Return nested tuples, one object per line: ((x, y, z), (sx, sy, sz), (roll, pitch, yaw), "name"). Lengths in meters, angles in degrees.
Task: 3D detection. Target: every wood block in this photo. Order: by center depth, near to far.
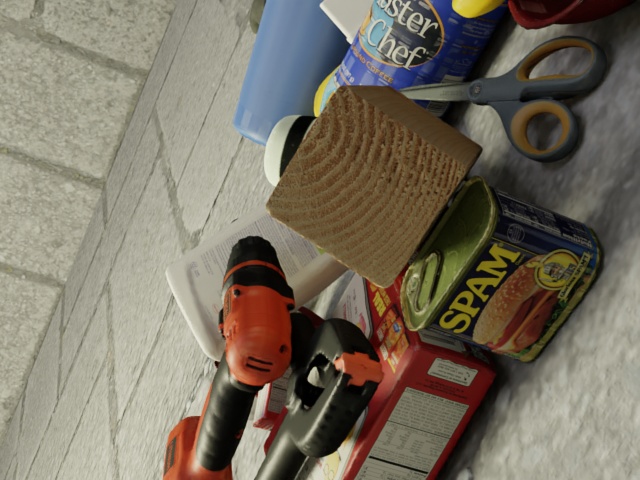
((0.044, -0.044, 0.715), (0.090, 0.091, 0.206), (-58, -5, 13), "wood block")

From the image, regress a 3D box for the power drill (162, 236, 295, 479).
((-0.072, 0.104, 0.836), (0.184, 0.057, 0.188), (-98, 25, -65), "power drill")

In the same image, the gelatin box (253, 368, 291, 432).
((-0.014, 0.127, 0.923), (0.030, 0.073, 0.089), (-44, 32, 54), "gelatin box")

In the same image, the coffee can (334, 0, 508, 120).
((0.087, -0.173, 0.895), (0.140, 0.102, 0.103), (-61, 20, 27), "coffee can")

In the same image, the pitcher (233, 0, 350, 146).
((-0.007, -0.221, 1.198), (0.145, 0.149, 0.243), (39, 112, 55), "pitcher")

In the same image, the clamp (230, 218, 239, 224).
((-0.056, 0.070, 1.087), (0.120, 0.039, 0.171), (25, 122, 61), "clamp")

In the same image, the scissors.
((0.122, -0.091, 0.775), (0.202, 0.016, 0.096), (-14, 66, 51), "scissors")

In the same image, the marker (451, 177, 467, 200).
((0.107, -0.050, 0.848), (0.020, 0.020, 0.121), (-60, 21, 28), "marker")

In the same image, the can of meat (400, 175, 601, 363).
((0.111, 0.021, 0.660), (0.102, 0.083, 0.057), (-59, 22, 30), "can of meat")

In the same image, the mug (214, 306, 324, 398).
((-0.051, 0.096, 1.002), (0.081, 0.117, 0.093), (-63, 15, 6), "mug")

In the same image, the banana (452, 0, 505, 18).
((0.138, -0.218, 0.722), (0.198, 0.037, 0.069), (-53, 26, 42), "banana")

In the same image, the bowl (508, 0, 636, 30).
((0.192, -0.206, 0.707), (0.162, 0.055, 0.162), (-55, 24, 38), "bowl")

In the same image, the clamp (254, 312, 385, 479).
((-0.008, 0.118, 0.744), (0.210, 0.036, 0.164), (147, 137, -70), "clamp")

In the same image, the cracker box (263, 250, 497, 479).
((0.037, 0.128, 0.786), (0.164, 0.072, 0.214), (-107, 39, -62), "cracker box")

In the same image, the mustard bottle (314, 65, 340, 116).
((0.040, -0.150, 1.071), (0.192, 0.058, 0.096), (-23, 46, 66), "mustard bottle")

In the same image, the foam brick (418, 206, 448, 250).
((0.066, -0.001, 0.861), (0.078, 0.053, 0.051), (-65, 19, 16), "foam brick")

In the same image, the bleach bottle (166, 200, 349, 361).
((-0.006, 0.001, 0.919), (0.251, 0.102, 0.068), (-31, -12, 12), "bleach bottle")
